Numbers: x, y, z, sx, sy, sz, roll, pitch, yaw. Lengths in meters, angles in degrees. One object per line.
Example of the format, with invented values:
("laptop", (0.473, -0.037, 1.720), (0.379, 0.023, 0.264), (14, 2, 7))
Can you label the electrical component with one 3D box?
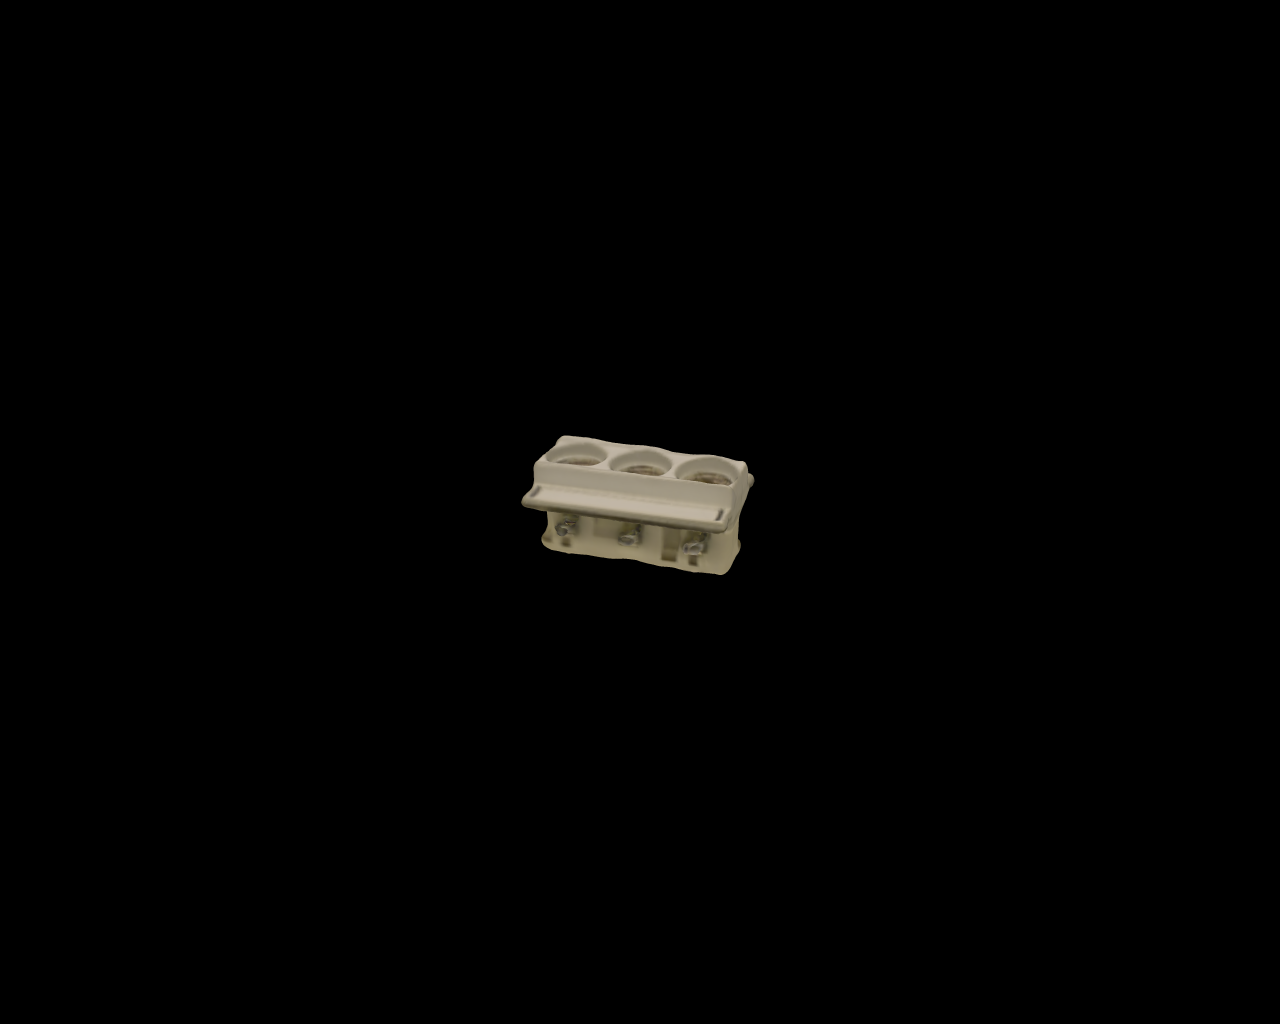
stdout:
("electrical component", (0.001, -0.003, 0.650), (0.121, 0.063, 0.079), (8, 28, 16))
